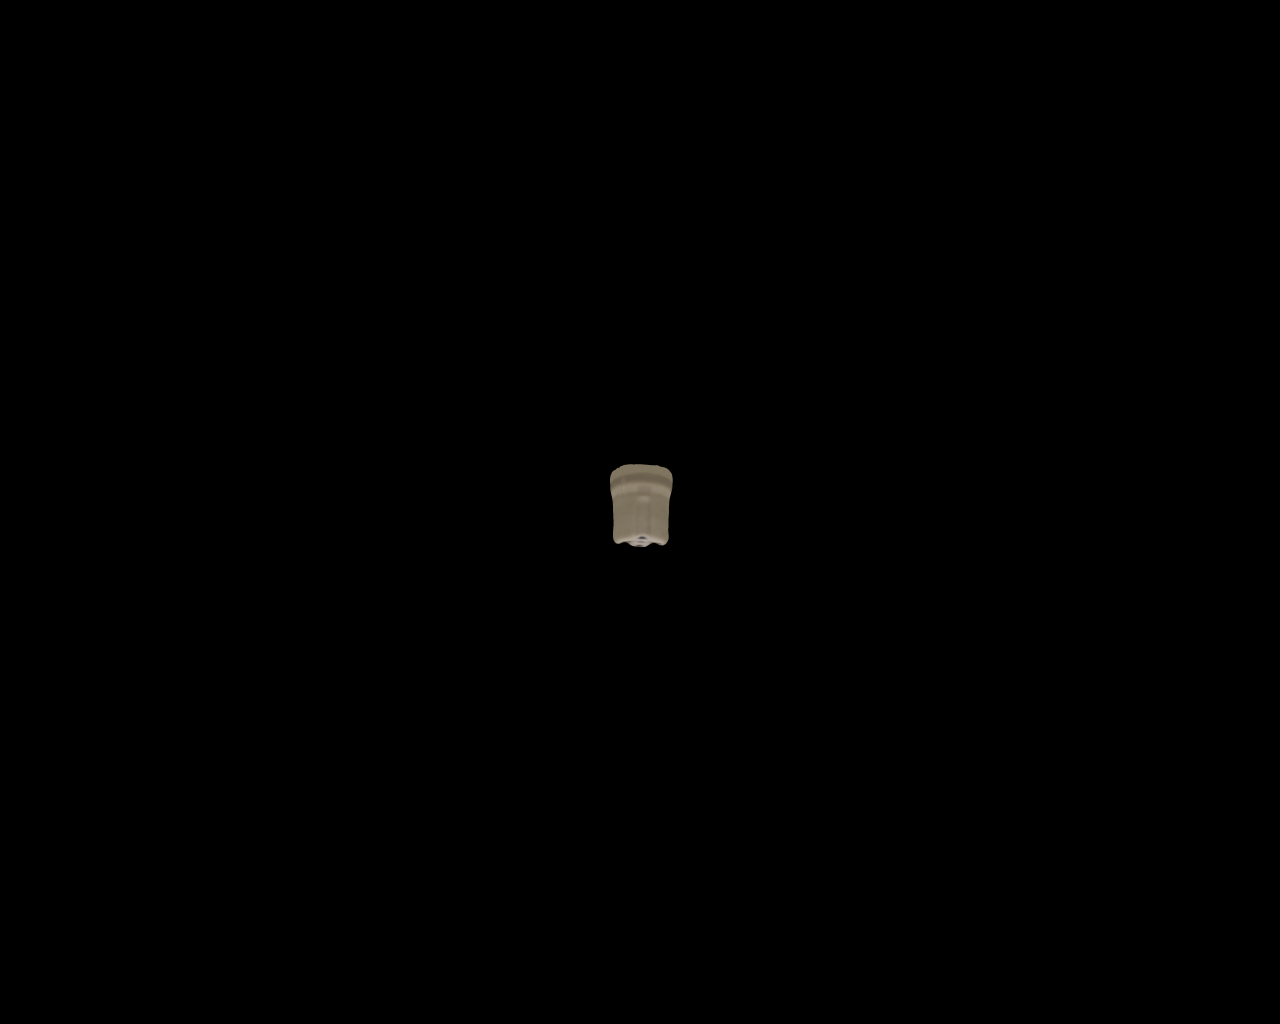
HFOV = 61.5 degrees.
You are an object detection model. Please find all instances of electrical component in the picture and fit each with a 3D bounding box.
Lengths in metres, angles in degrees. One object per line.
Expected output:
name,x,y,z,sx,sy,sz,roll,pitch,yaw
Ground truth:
electrical component,0.001,-0.003,0.650,0.040,0.046,0.040,0,-19,0
